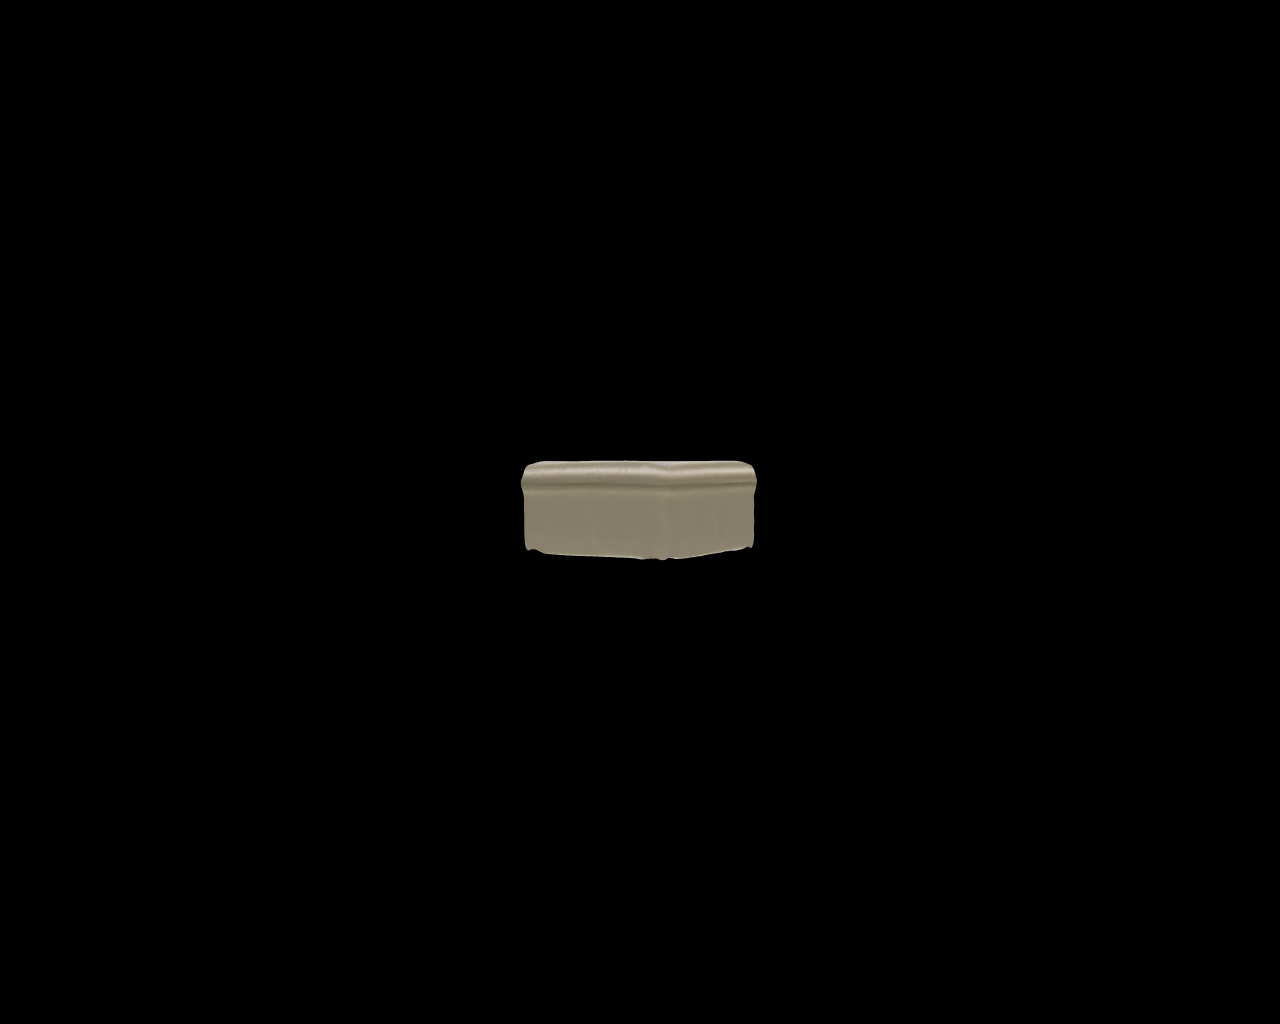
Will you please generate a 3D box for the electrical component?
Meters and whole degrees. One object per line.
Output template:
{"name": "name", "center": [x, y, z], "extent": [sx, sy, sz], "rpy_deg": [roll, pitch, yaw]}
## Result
{"name": "electrical component", "center": [0.001, -0.003, 0.650], "extent": [0.109, 0.056, 0.109], "rpy_deg": [2, 3, 36]}
